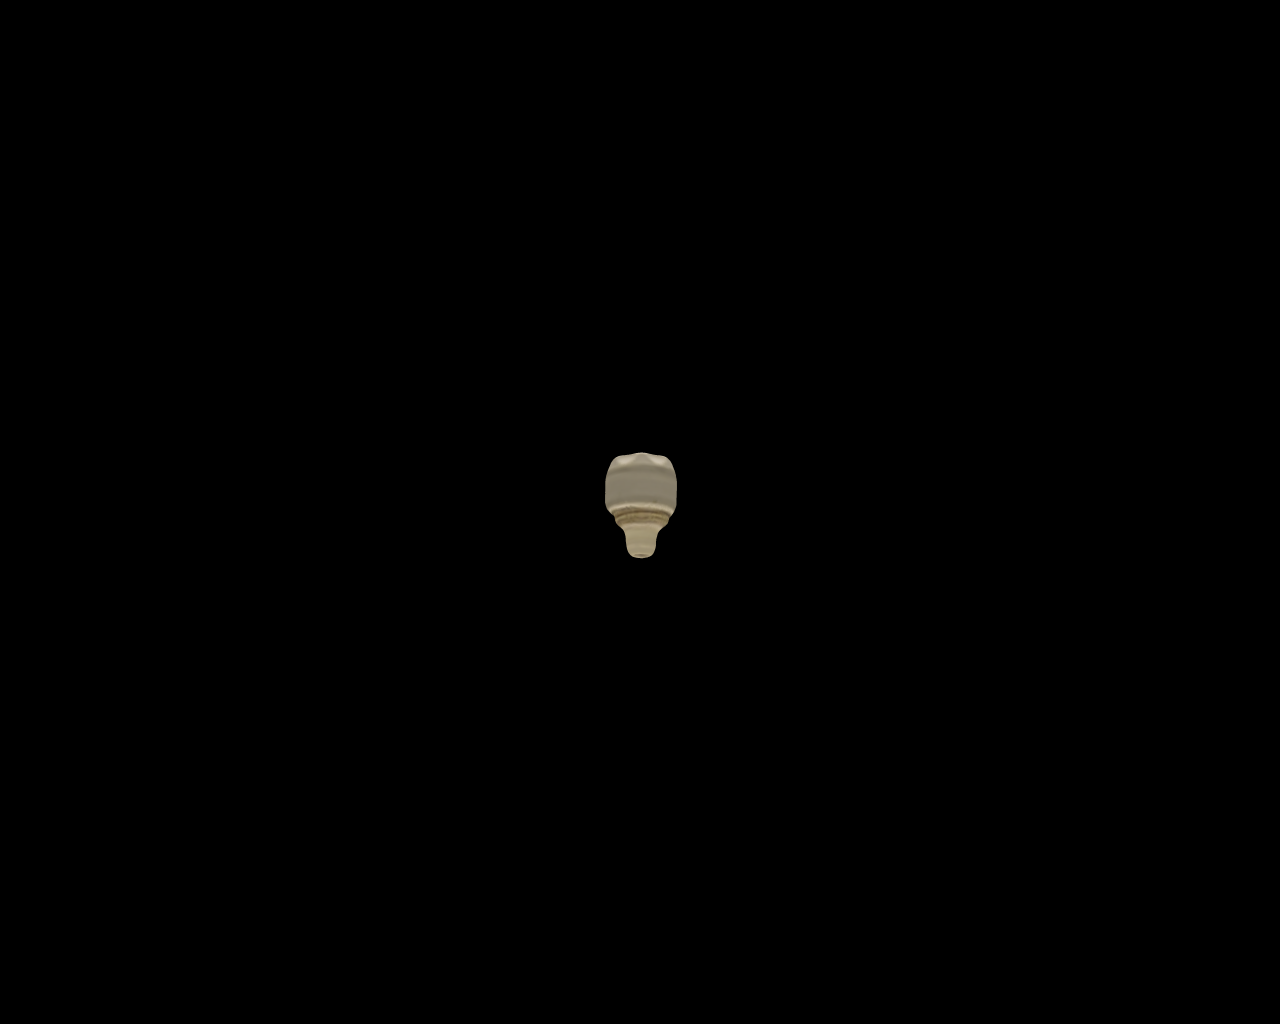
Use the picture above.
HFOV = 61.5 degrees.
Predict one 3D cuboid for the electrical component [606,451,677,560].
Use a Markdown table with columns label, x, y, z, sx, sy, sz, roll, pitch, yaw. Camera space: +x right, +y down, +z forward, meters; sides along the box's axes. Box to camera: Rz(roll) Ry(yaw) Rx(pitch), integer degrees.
| label | x | y | z | sx | sy | sz | roll | pitch | yaw |
| --- | --- | --- | --- | --- | --- | --- | --- | --- | --- |
| electrical component | 0.001 | -0.003 | 0.650 | 0.043 | 0.062 | 0.043 | 0 | -15 | 0 |
